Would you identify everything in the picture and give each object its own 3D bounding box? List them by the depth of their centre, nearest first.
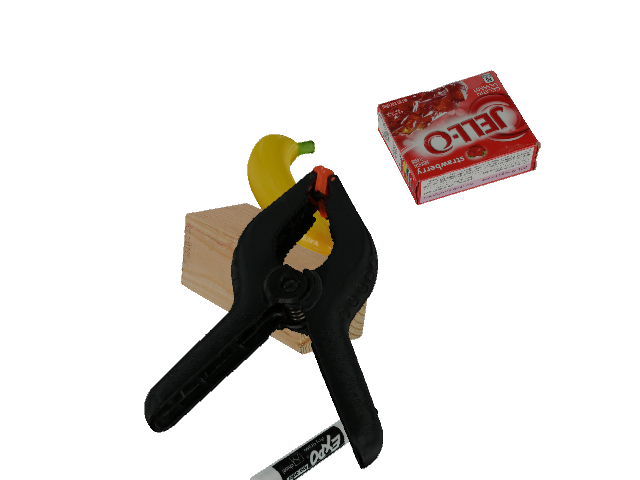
[{"bbox_3d":[-0.006,0.039,0.557,0.120,0.171,0.039,18,-27,11],"label":"clamp"},{"bbox_3d":[0.092,-0.070,0.718,0.089,0.073,0.030,-17,-35,-8],"label":"gelatin box"},{"bbox_3d":[-0.001,0.148,0.759,0.020,0.020,0.120,0,20,47],"label":"marker"},{"bbox_3d":[-0.027,-0.048,0.922,0.069,0.037,0.198,-1,33,-7],"label":"banana"},{"bbox_3d":[-0.052,0.036,1.148,0.090,0.090,0.206,-11,26,-41],"label":"wood block"}]
